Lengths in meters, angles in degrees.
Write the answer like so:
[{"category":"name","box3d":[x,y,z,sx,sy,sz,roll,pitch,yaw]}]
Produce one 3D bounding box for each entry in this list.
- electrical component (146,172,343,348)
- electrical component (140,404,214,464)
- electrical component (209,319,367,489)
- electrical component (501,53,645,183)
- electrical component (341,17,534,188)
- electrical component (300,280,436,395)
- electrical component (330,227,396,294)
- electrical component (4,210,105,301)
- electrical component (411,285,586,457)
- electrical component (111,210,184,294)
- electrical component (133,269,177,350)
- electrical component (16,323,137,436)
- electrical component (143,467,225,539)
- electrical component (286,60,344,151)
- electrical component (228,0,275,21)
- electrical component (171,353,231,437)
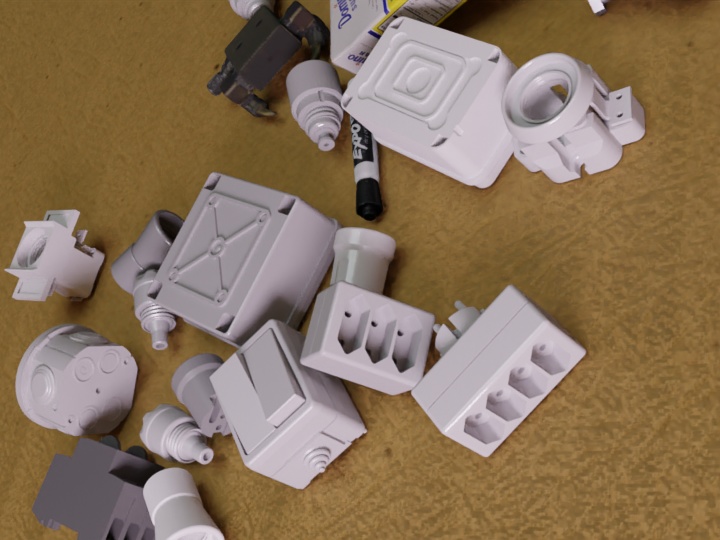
[{"category":"electrical component","box3d":[-0.082,-0.004,0.759,0.109,0.056,0.108,20,80,46]},{"category":"electrical component","box3d":[-0.123,0.117,0.739,0.061,0.035,0.035,21,81,44]},{"category":"electrical component","box3d":[-0.046,0.087,0.672,0.062,0.061,0.096,-43,45,13]},{"category":"electrical component","box3d":[0.120,-0.091,0.636,0.078,0.057,0.058,-15,57,34]},{"category":"electrical component","box3d":[0.053,-0.110,0.704,0.113,0.057,0.078,32,88,46]},{"category":"electrical component","box3d":[-0.002,0.046,0.661,0.077,0.066,0.047,-31,41,64]},{"category":"electrical component","box3d":[0.000,0.000,0.700,0.040,0.040,0.046,-1,72,40]},{"category":"electrical component","box3d":[-0.253,-0.007,0.903,0.042,0.064,0.081,2,67,41]},{"category":"electrical component","box3d":[0.068,0.046,0.608,0.083,0.047,0.075,-48,44,8]},{"category":"electrical component","box3d":[-0.164,-0.011,0.846,0.065,0.044,0.044,-41,46,22]},{"category":"electrical component","box3d":[-0.154,0.032,0.816,0.035,0.035,0.061,-30,52,25]},{"category":"electrical component","box3d":[-0.210,0.083,0.802,0.051,0.080,0.080,14,75,38]},{"category":"electrical component","box3d":[-0.119,0.162,0.706,0.044,0.044,0.065,-47,40,9]},{"category":"electrical component","box3d":[-0.031,-0.120,0.794,0.040,0.040,0.078,-32,49,23]},{"category":"electrical component","box3d":[-0.091,-0.231,0.911,0.040,0.040,0.078,-39,47,16]},{"category":"electrical component","box3d":[-0.102,0.086,0.737,0.040,0.040,0.046,-47,50,9]}]
